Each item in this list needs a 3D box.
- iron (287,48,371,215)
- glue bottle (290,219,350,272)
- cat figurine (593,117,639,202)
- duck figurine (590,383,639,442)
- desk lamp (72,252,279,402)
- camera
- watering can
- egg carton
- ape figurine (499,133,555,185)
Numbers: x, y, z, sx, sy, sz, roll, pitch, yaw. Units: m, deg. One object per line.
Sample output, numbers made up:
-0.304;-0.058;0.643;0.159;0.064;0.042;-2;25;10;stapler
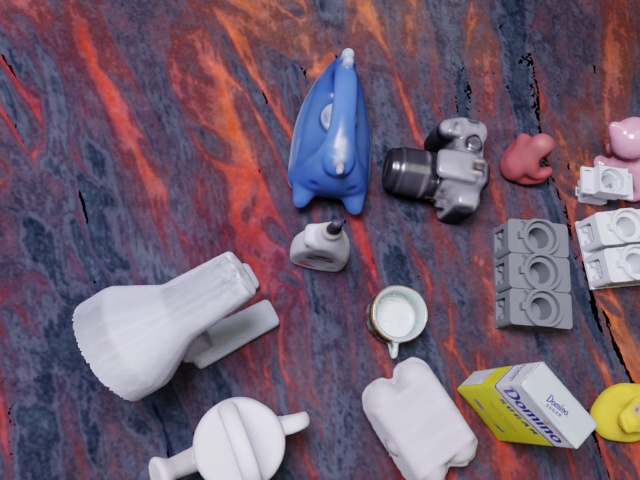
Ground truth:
0.025;-0.173;0.790;0.118;0.141;0.258;6;74;-7;iron
0.007;0.003;0.722;0.078;0.173;0.037;8;74;-6;glue bottle
0.478;-0.132;0.860;0.128;0.117;0.067;45;73;5;cat figurine
0.431;0.232;0.770;0.105;0.086;0.077;-17;78;-13;duck figurine
-0.151;0.087;0.654;0.203;0.213;0.118;-29;80;-15;desk lamp
0.164;-0.109;0.815;0.137;0.100;0.143;9;74;-6;camera
-0.096;0.231;0.633;0.173;0.194;0.101;-39;83;-16;watering can
0.125;0.234;0.731;0.107;0.069;0.150;-32;82;-15;egg carton
0.313;-0.126;0.847;0.076;0.092;0.078;-9;76;-11;ape figurine
